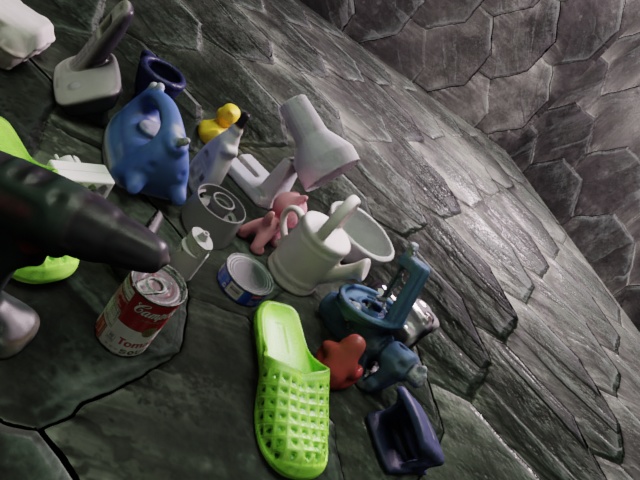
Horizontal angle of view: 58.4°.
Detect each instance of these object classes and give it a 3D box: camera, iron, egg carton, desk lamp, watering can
[{"bbox_3d":[0.143,0.133,1.061,0.136,0.100,0.144,51,28,17],"label":"camera"},{"bbox_3d":[-0.272,-0.180,0.928,0.119,0.141,0.257,14,38,-43],"label":"iron"},{"bbox_3d":[-0.507,-0.342,0.936,0.107,0.069,0.150,32,28,-18],"label":"egg carton"},{"bbox_3d":[-0.054,-0.157,1.105,0.203,0.213,0.118,47,27,9],"label":"desk lamp"},{"bbox_3d":[0.010,0.003,0.974,0.173,0.193,0.101,35,27,-13],"label":"watering can"}]

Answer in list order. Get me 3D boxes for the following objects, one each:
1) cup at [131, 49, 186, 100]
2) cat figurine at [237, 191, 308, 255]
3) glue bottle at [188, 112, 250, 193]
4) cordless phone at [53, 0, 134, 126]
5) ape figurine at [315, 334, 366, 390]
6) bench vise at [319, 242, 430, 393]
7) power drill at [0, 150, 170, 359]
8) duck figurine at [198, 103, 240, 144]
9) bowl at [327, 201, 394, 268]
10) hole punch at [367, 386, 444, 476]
[{"bbox_3d":[-0.321,-0.293,1.082,0.117,0.095,0.092,52,28,19],"label":"cup"},{"bbox_3d":[-0.071,-0.043,1.019,0.067,0.117,0.128,46,27,9],"label":"cat figurine"},{"bbox_3d":[-0.170,-0.151,0.985,0.037,0.173,0.078,14,38,-43],"label":"glue bottle"},{"bbox_3d":[-0.359,-0.297,0.938,0.094,0.185,0.147,16,37,-41],"label":"cordless phone"},{"bbox_3d":[0.037,0.178,0.864,0.077,0.092,0.076,48,27,13],"label":"ape figurine"},{"bbox_3d":[0.120,0.122,0.915,0.207,0.219,0.122,46,27,9],"label":"bench vise"},{"bbox_3d":[-0.284,0.015,0.549,0.230,0.208,0.075,35,27,-14],"label":"power drill"},{"bbox_3d":[-0.199,-0.239,1.175,0.078,0.086,0.104,34,28,-15],"label":"duck figurine"},{"bbox_3d":[0.068,0.003,1.184,0.168,0.074,0.167,32,28,-19],"label":"bowl"},{"bbox_3d":[0.138,0.281,0.848,0.101,0.091,0.108,20,34,-37],"label":"hole punch"}]
